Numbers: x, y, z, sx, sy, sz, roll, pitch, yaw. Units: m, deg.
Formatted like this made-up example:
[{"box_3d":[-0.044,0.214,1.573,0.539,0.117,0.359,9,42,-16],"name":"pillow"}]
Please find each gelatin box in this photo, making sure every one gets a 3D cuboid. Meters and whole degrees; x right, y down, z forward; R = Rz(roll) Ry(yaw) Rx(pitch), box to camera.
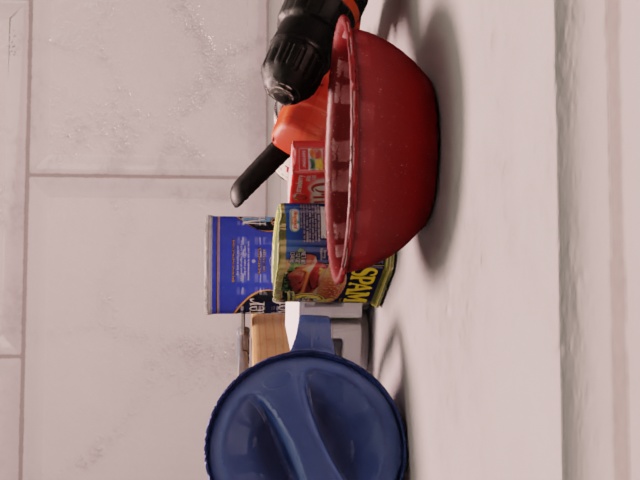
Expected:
[{"box_3d":[0.013,-0.045,0.805,0.089,0.073,0.030,103,167,-71],"name":"gelatin box"}]

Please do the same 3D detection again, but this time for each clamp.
[{"box_3d":[0.004,-0.085,0.909,0.039,0.120,0.171,-4,63,65],"name":"clamp"}]

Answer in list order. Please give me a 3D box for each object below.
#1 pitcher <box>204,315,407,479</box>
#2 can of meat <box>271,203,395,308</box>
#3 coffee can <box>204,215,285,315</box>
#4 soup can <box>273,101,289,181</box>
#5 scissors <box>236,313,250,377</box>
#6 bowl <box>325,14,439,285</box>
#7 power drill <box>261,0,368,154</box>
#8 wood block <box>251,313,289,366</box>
[{"box_3d":[-0.011,0.172,0.805,0.145,0.149,0.243,45,162,16],"name":"pitcher"},{"box_3d":[0.007,0.011,0.799,0.102,0.084,0.057,102,168,-65],"name":"can of meat"},{"box_3d":[-0.048,0.026,1.098,0.103,0.140,0.103,180,90,-85],"name":"coffee can"},{"box_3d":[-0.020,-0.118,1.207,0.102,0.068,0.068,98,171,-58],"name":"soup can"},{"box_3d":[-0.090,0.107,1.251,0.096,0.016,0.202,-98,9,-62],"name":"scissors"},{"box_3d":[0.036,-0.053,0.644,0.162,0.055,0.162,180,90,-85],"name":"bowl"},{"box_3d":[0.002,-0.137,0.789,0.188,0.057,0.184,102,-169,-63],"name":"power drill"},{"box_3d":[-0.033,0.158,1.210,0.091,0.090,0.206,94,174,-45],"name":"wood block"}]
